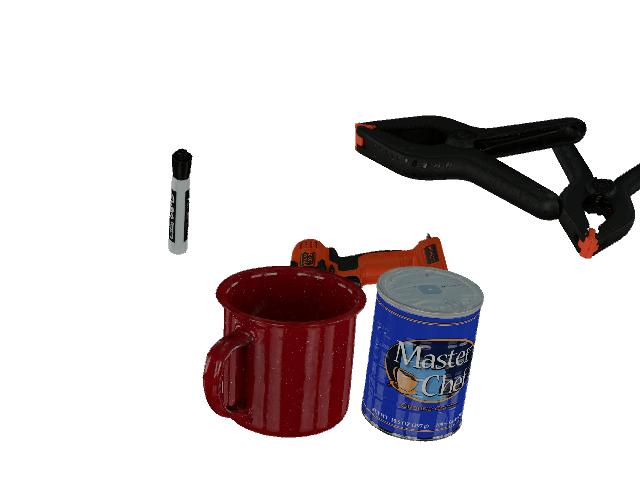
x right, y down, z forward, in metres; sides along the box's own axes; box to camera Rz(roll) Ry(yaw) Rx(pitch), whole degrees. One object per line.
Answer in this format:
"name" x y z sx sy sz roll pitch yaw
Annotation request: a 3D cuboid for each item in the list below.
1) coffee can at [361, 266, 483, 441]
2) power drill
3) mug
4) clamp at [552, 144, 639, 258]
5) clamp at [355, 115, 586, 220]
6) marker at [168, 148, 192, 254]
"coffee can" 0.098 0.109 1.045 0.103 0.140 0.103 5 22 -2
"power drill" 0.053 0.049 1.238 0.187 0.057 0.184 -2 28 2
"mug" -0.028 0.073 0.663 0.093 0.081 0.117 18 24 34
"clamp" 0.284 -0.053 1.122 0.120 0.039 0.171 17 45 20
"clamp" 0.136 -0.084 0.969 0.210 0.036 0.164 14 35 22
"marker" -0.134 -0.037 1.018 0.020 0.121 0.020 5 41 -5
